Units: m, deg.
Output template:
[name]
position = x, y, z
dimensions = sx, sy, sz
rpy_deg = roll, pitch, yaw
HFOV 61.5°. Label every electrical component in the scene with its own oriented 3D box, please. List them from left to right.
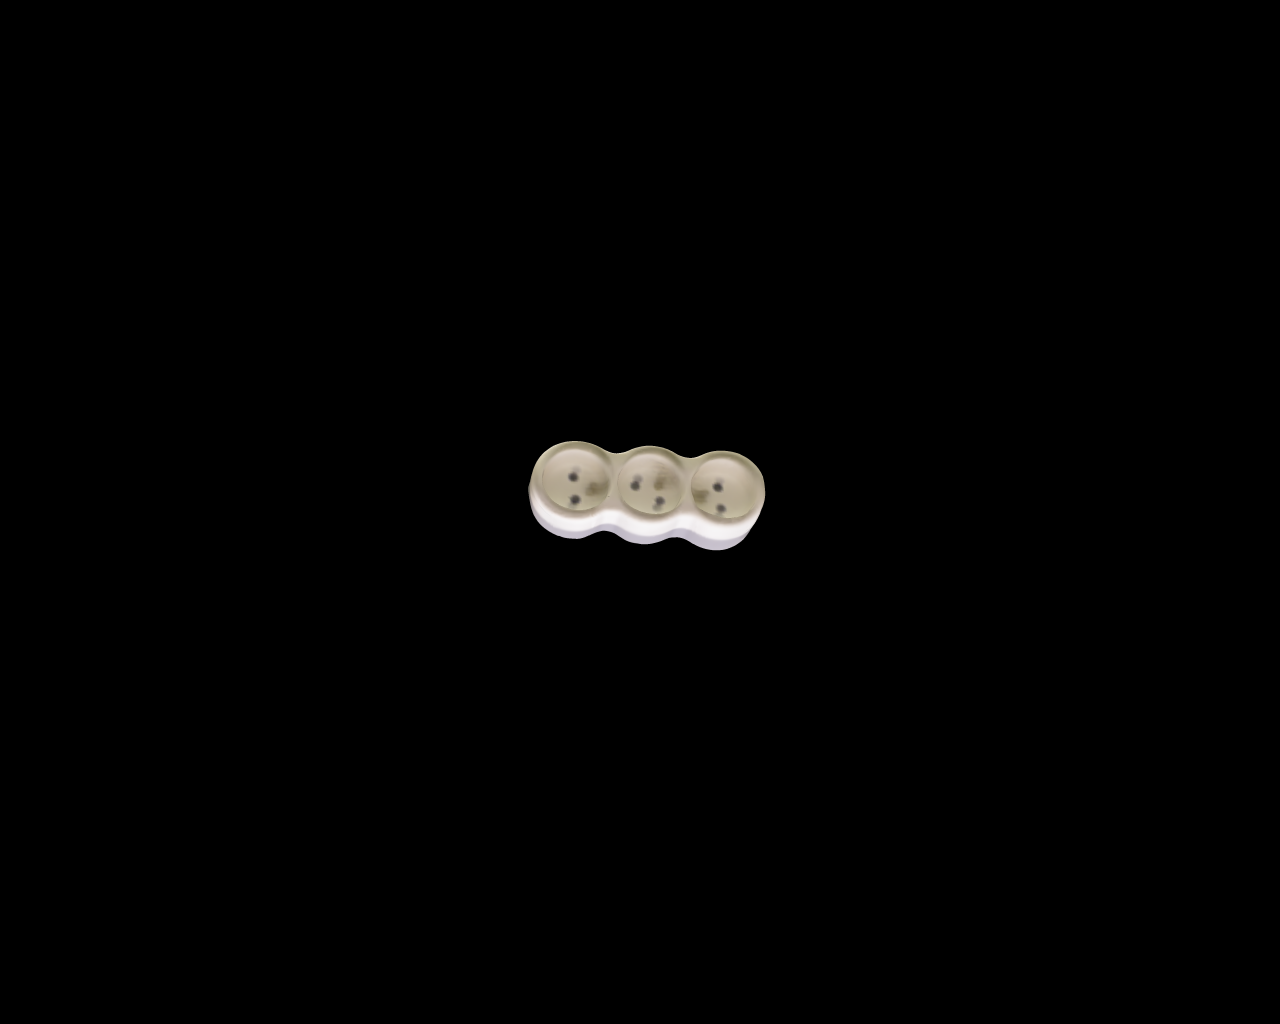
[electrical component]
position = 0.001, -0.003, 0.650
dimensions = 0.138, 0.052, 0.073
rpy_deg = 4, -23, -9
